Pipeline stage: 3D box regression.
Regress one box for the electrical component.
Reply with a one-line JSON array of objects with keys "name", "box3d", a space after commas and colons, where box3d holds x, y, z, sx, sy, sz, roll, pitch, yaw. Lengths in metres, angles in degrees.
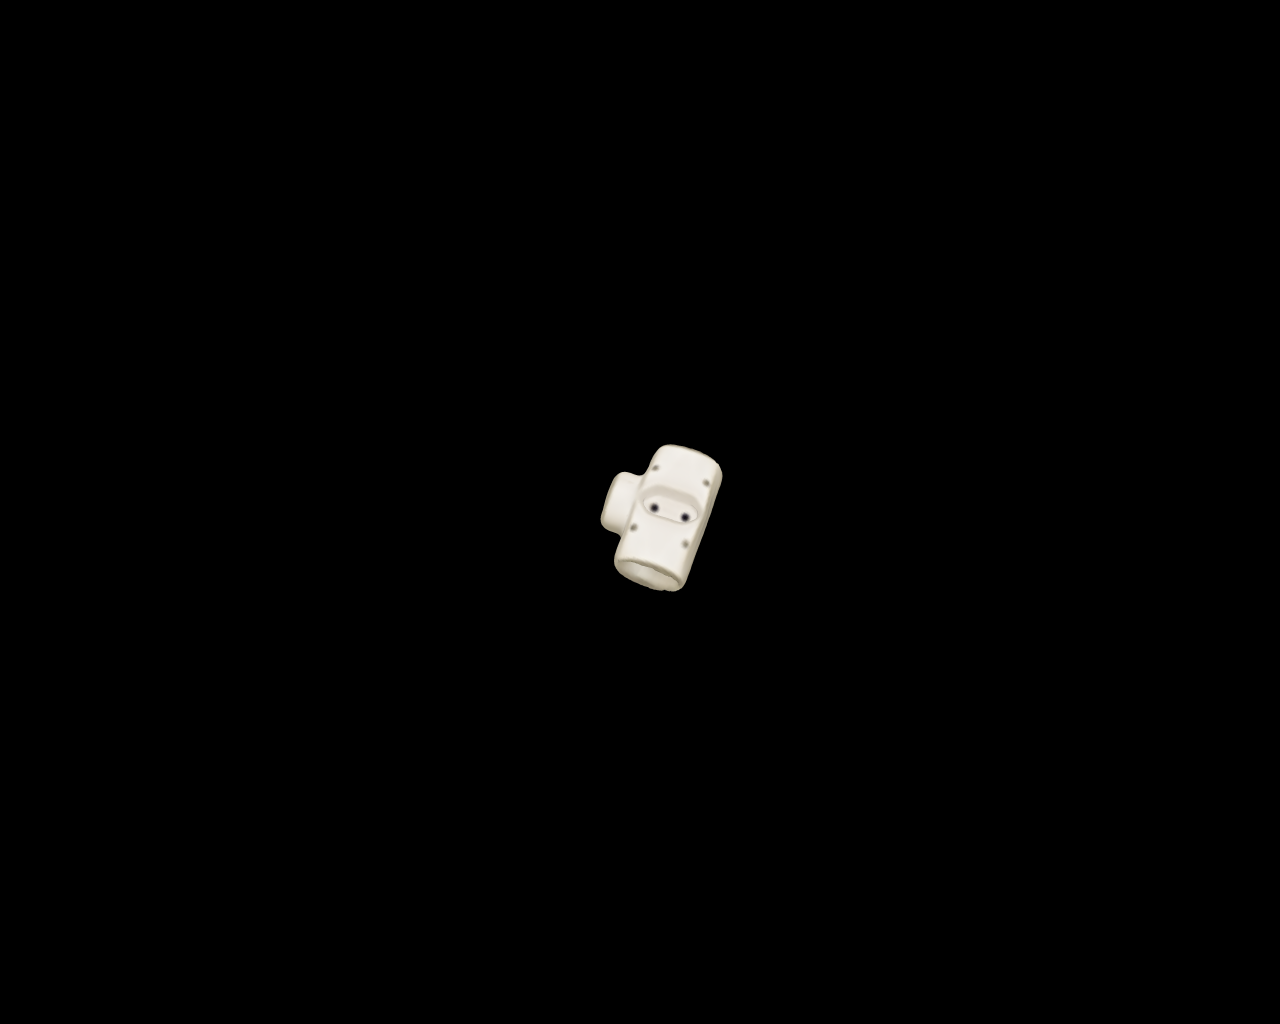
[{"name": "electrical component", "box3d": [0.001, -0.003, 0.650, 0.079, 0.077, 0.043, 19, -19, 7]}]
